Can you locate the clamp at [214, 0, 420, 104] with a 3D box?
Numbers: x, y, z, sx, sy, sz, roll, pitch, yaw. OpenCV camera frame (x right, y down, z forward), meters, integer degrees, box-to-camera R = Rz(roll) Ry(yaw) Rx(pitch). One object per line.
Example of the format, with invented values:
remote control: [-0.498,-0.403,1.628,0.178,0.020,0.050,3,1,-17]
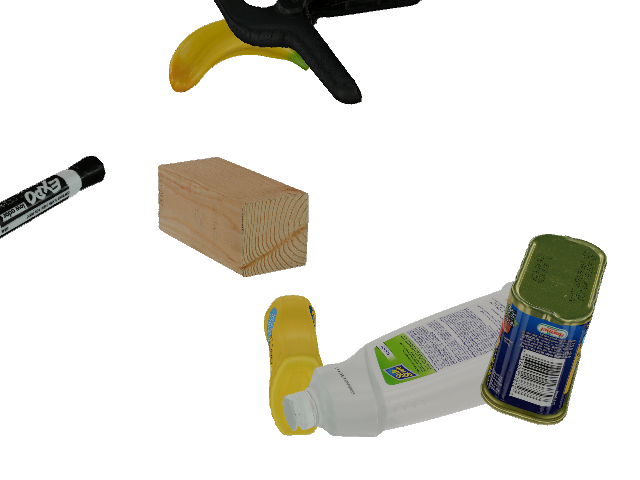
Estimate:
clamp: [-0.007,-0.184,0.836,0.172,0.120,0.039,32,-25,20]

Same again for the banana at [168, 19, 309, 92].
banana: [-0.087,-0.186,1.039,0.070,0.037,0.197,44,38,20]

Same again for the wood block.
wood block: [-0.109,-0.033,1.290,0.090,0.090,0.206,-11,22,-34]

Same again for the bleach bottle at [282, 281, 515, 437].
bleach bottle: [0.085,0.108,0.910,0.250,0.068,0.103,-14,32,-20]

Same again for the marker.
marker: [-0.172,-0.026,0.651,0.020,0.020,0.121,0,23,28]

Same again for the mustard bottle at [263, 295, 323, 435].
mustard bottle: [-0.029,0.113,1.123,0.058,0.096,0.191,-2,26,-5]

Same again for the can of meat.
can of meat: [0.147,0.054,0.697,0.057,0.084,0.102,17,34,13]
